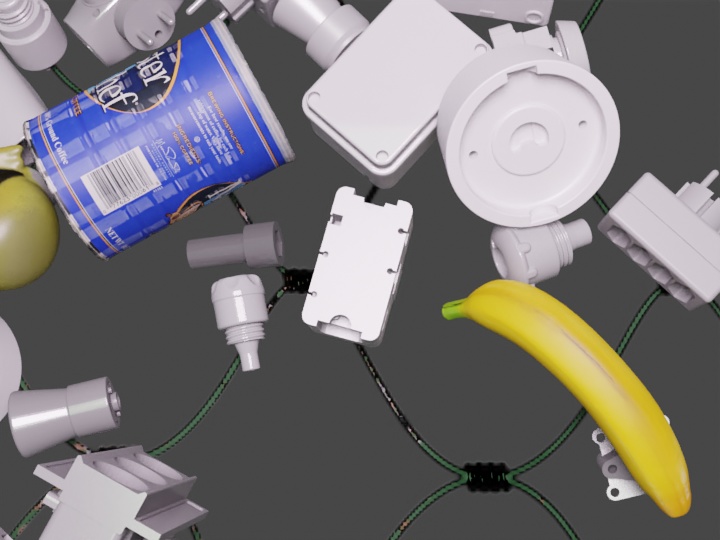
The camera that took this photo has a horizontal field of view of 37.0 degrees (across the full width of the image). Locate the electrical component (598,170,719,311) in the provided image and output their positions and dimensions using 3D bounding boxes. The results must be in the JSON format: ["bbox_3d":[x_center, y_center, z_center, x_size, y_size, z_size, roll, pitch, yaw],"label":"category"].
[{"bbox_3d":[0.212,-0.031,0.690,0.083,0.047,0.075,43,85,9],"label":"electrical component"}]

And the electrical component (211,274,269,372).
[{"bbox_3d":[-0.076,0.035,0.702,0.035,0.035,0.061,-11,83,1],"label":"electrical component"}]

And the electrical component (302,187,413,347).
[{"bbox_3d":[0.000,0.000,0.692,0.050,0.055,0.089,15,82,5],"label":"electrical component"}]

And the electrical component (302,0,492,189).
[{"bbox_3d":[0.025,-0.120,0.710,0.078,0.057,0.113,42,85,8],"label":"electrical component"}]

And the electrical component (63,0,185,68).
[{"bbox_3d":[-0.150,-0.172,0.724,0.077,0.044,0.079,-45,46,-4],"label":"electrical component"}]

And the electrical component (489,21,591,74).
[{"bbox_3d":[0.121,-0.137,0.714,0.055,0.048,0.066,-15,80,8],"label":"electrical component"}]

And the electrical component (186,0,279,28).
[{"bbox_3d":[-0.084,-0.194,0.733,0.077,0.047,0.066,-45,81,-4],"label":"electrical component"}]

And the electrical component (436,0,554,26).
[{"bbox_3d":[0.090,-0.207,0.701,0.100,0.099,0.048,10,68,5],"label":"electrical component"}]

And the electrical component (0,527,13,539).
[{"bbox_3d":[-0.277,0.157,0.655,0.109,0.108,0.056,42,83,8],"label":"electrical component"}]

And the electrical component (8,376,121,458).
[{"bbox_3d":[-0.188,0.092,0.696,0.065,0.044,0.044,-14,80,-4],"label":"electrical component"}]

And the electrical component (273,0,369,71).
[{"bbox_3d":[-0.025,-0.166,0.726,0.045,0.045,0.055,-45,82,-4],"label":"electrical component"}]

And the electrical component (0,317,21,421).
[{"bbox_3d":[-0.282,0.062,0.706,0.099,0.064,0.099,-4,72,14],"label":"electrical component"}]

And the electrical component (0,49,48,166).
[{"bbox_3d":[-0.257,-0.101,0.729,0.079,0.043,0.077,-38,82,0],"label":"electrical component"}]

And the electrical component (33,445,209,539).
[{"bbox_3d":[-0.145,0.145,0.643,0.079,0.121,0.063,28,86,7],"label":"electrical component"}]

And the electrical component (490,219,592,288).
[{"bbox_3d":[0.119,-0.015,0.695,0.062,0.048,0.048,-19,80,-10],"label":"electrical component"}]

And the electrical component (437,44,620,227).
[{"bbox_3d":[0.100,-0.088,0.671,0.108,0.060,0.108,-4,119,-8],"label":"electrical component"}]

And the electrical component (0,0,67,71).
[{"bbox_3d":[-0.228,-0.168,0.724,0.040,0.078,0.040,-3,66,7],"label":"electrical component"}]
